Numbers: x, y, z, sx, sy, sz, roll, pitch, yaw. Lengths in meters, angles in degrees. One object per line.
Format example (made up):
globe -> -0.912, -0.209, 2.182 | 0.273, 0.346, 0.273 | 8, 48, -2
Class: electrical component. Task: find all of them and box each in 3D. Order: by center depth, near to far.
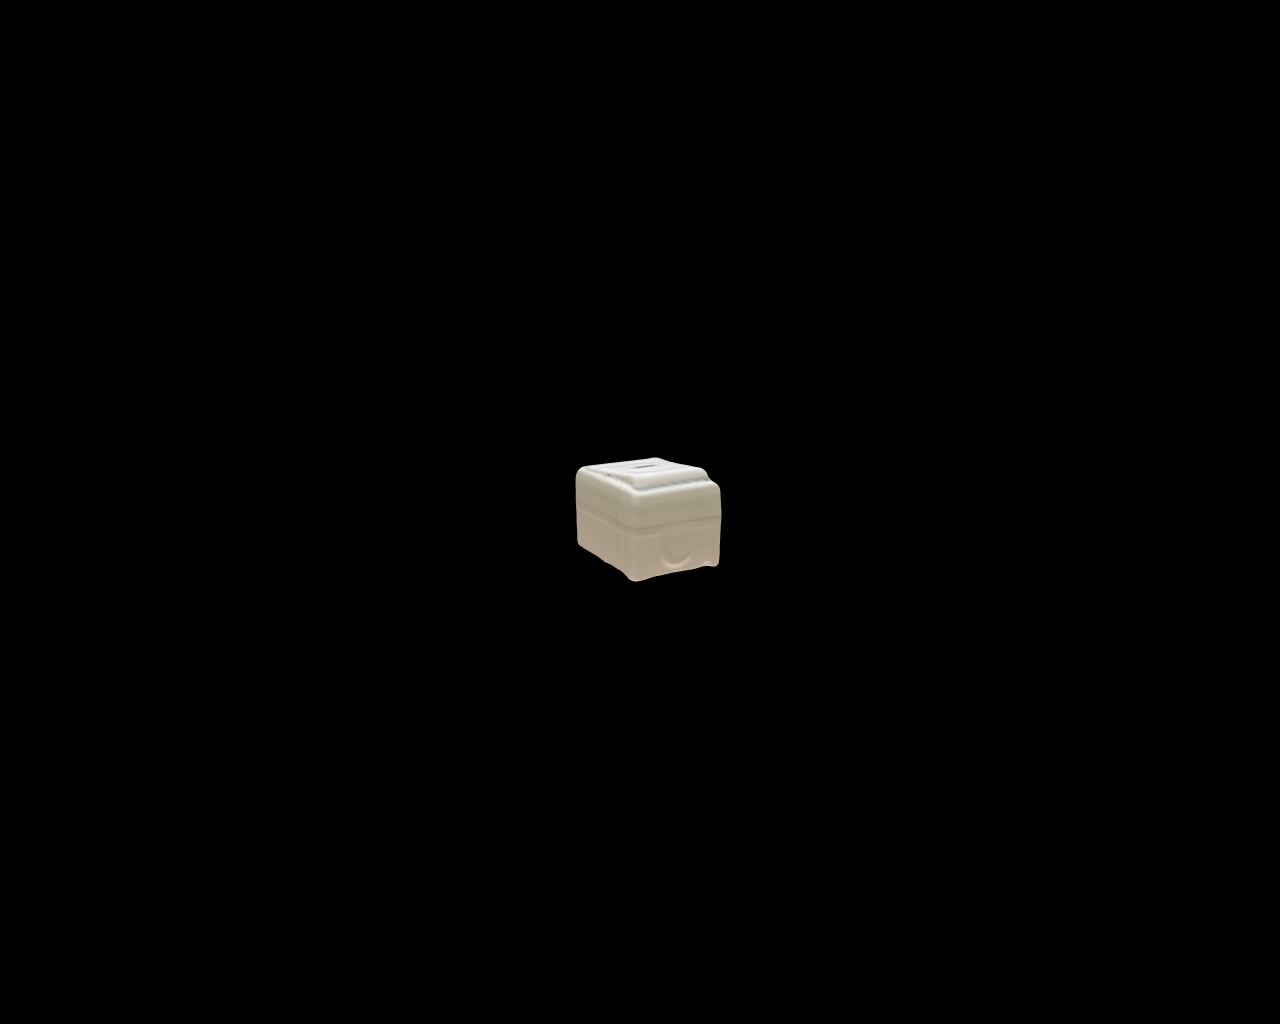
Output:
electrical component -> 0.001, -0.003, 0.650 | 0.062, 0.061, 0.096 | -8, 18, -26
